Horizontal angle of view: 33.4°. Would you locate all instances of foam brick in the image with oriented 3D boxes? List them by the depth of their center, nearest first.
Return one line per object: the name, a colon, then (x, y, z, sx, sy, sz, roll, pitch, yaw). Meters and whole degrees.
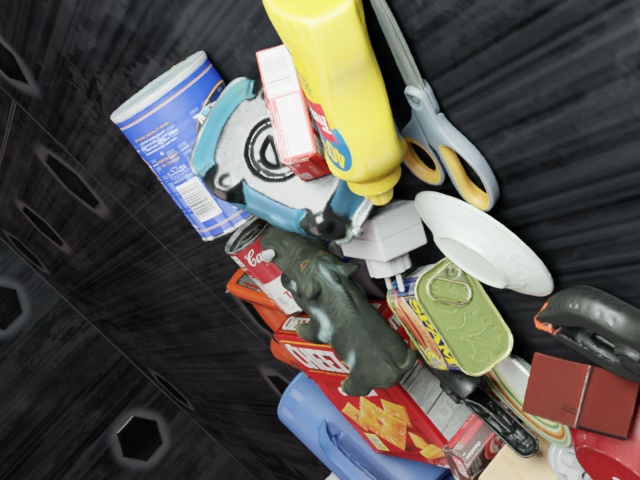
foam brick: (0.209, 0.126, 0.862, 0.051, 0.053, 0.078, 16, 177, -22)

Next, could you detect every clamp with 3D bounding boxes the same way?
clamp: (0.229, 0.070, 0.751, 0.210, 0.036, 0.164, 24, 159, 49)
clamp: (0.135, 0.136, 1.036, 0.172, 0.039, 0.120, 39, 168, 52)

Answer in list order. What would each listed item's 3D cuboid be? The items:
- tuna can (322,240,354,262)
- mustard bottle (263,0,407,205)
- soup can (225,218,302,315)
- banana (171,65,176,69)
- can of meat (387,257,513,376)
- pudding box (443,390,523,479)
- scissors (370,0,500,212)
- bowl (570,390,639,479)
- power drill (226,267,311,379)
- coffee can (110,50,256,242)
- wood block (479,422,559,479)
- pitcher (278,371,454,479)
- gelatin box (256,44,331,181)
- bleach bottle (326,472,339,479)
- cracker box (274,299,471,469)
tuna can: (-0.007, 0.001, 1.088, 0.086, 0.033, 0.086, 37, 161, 15)
mustard bottle: (0.019, -0.097, 0.735, 0.096, 0.058, 0.191, 57, 173, 48)
soup can: (-0.046, 0.025, 1.167, 0.102, 0.068, 0.069, 48, 161, -19)
banana: (-0.083, -0.086, 1.044, 0.197, 0.037, 0.070, 43, 124, -9)
can of meat: (0.112, 0.068, 0.943, 0.102, 0.057, 0.084, 57, 164, -4)
pudding box: (0.175, 0.215, 1.107, 0.039, 0.090, 0.113, 33, 161, 31)
scissors: (0.062, -0.097, 0.755, 0.201, 0.016, 0.096, 52, 160, -27)
bowl: (0.270, 0.185, 0.903, 0.162, 0.055, 0.162, 38, 162, 15)
power drill: (-0.023, 0.112, 1.331, 0.185, 0.057, 0.187, 15, 147, 44)
coffee can: (-0.106, -0.085, 0.966, 0.140, 0.102, 0.103, 54, 159, -16)
wood block: (0.270, 0.277, 1.053, 0.206, 0.090, 0.091, 31, 159, 32)
pitcher: (0.058, 0.267, 1.397, 0.243, 0.144, 0.149, 37, 151, 23)
gelatin box: (-0.019, -0.094, 0.804, 0.073, 0.030, 0.089, 33, -137, -78)
bleach bottle: (0.062, 0.353, 1.500, 0.102, 0.068, 0.250, 40, -167, 9)
cracker box: (0.069, 0.162, 1.206, 0.164, 0.072, 0.213, -3, 133, 54)
